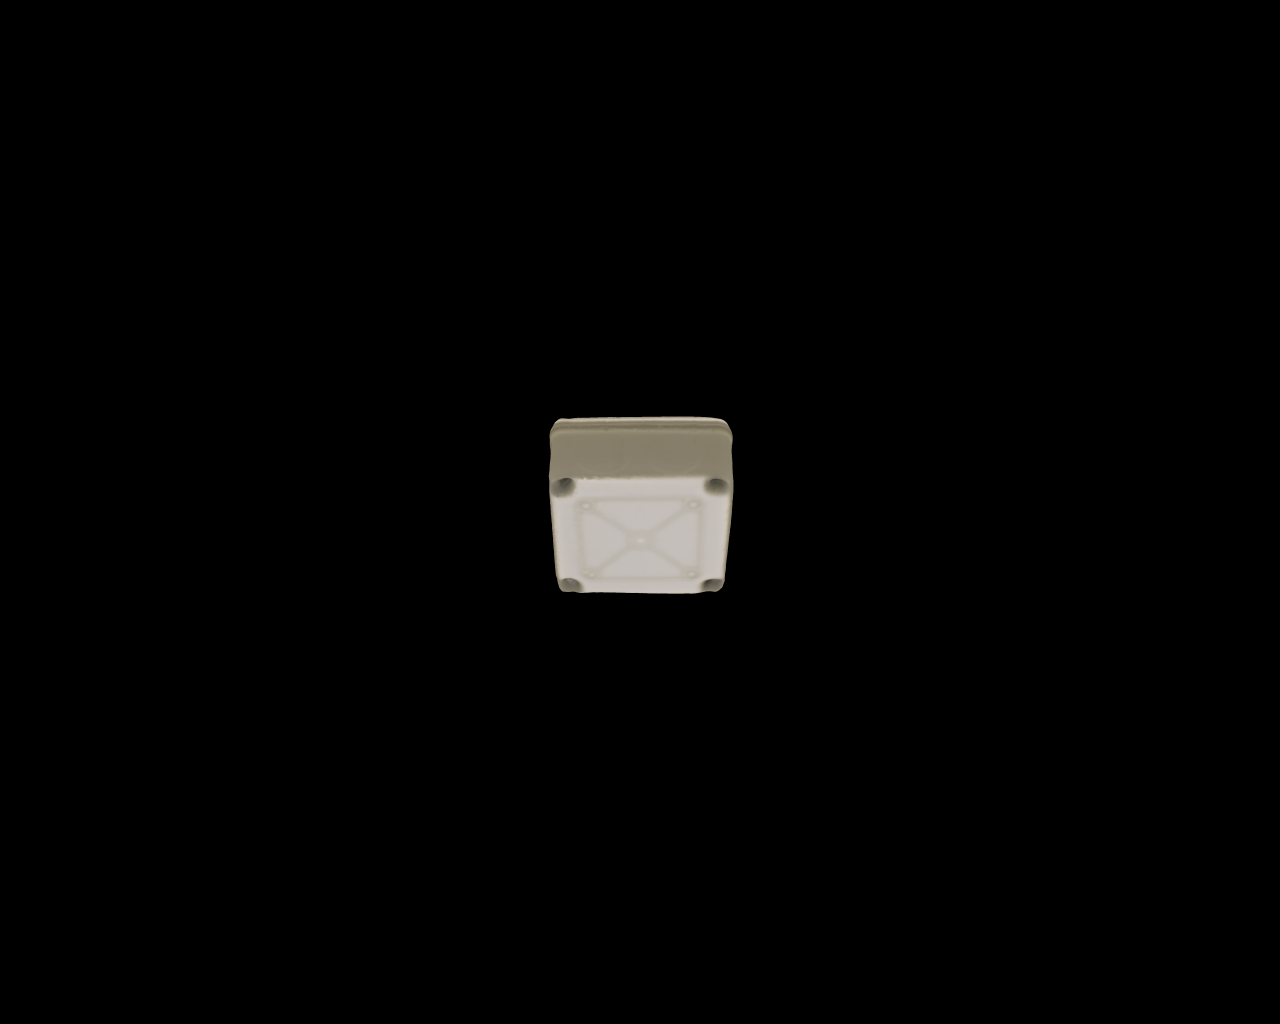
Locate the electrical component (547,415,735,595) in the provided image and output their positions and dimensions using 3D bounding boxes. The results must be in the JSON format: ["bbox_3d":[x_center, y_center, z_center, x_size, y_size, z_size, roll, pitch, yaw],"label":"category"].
[{"bbox_3d":[0.001,-0.003,0.650,0.109,0.056,0.108,0,-43,0],"label":"electrical component"}]
